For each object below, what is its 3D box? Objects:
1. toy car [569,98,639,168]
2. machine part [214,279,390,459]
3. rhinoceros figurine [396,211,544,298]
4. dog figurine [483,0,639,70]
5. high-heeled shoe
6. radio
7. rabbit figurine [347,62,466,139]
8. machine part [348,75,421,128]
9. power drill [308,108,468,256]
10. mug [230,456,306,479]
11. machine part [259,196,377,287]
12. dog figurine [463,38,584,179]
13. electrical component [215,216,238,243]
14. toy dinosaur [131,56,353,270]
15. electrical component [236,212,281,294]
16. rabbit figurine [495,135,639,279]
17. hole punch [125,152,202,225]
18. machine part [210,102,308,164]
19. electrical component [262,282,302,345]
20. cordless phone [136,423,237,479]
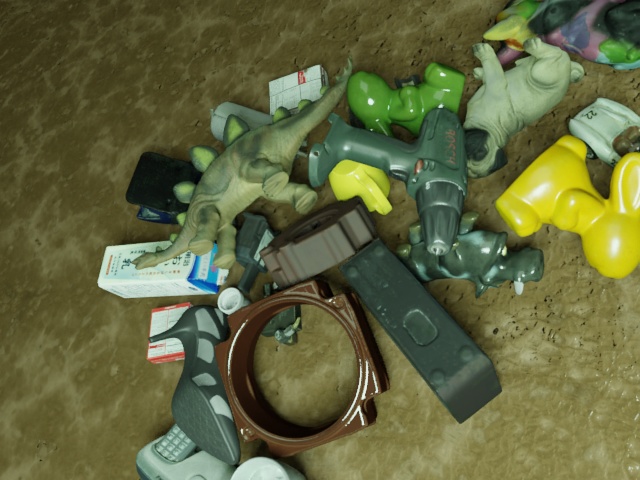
[{"bbox_3d":[0.420,-0.112,0.705,0.073,0.056,0.202,-38,55,1],"label":"toy car"},{"bbox_3d":[-0.025,0.166,0.708,0.201,0.087,0.201,-23,77,11],"label":"machine part"},{"bbox_3d":[0.191,0.027,0.706,0.190,0.112,0.073,-2,35,37],"label":"rhinoceros figurine"},{"bbox_3d":[0.364,-0.309,0.805,0.219,0.108,0.191,-19,61,19],"label":"dog figurine"},{"bbox_3d":[-0.143,0.195,0.771,0.249,0.145,0.086,50,125,26],"label":"high-heeled shoe"},{"bbox_3d":[0.122,0.109,0.678,0.073,0.131,0.230,-39,56,-2],"label":"radio"},{"bbox_3d":[0.122,-0.202,0.834,0.170,0.121,0.159,13,112,5],"label":"rabbit figurine"},{"bbox_3d":[0.115,-0.225,0.911,0.139,0.039,0.084,-25,65,8],"label":"machine part"},{"bbox_3d":[0.092,-0.093,0.710,0.208,0.085,0.232,10,55,18],"label":"power drill"},{"bbox_3d":[-0.044,0.313,0.661,0.110,0.107,0.081,-5,65,17],"label":"mug"},{"bbox_3d":[-0.002,-0.002,0.777,0.179,0.179,0.056,-27,102,6],"label":"machine part"},{"bbox_3d":[0.286,-0.177,0.786,0.173,0.121,0.190,3,80,28],"label":"dog figurine"},{"bbox_3d":[-0.174,-0.027,0.944,0.063,0.021,0.094,-13,59,18],"label":"electrical component"},{"bbox_3d":[-0.100,-0.113,0.827,0.471,0.105,0.199,-37,54,-4],"label":"toy dinosaur"},{"bbox_3d":[-0.112,0.024,0.861,0.048,0.074,0.119,14,74,28],"label":"electrical component"},{"bbox_3d":[0.332,-0.036,0.666,0.162,0.121,0.173,-44,68,13],"label":"rabbit figurine"},{"bbox_3d":[-0.285,-0.088,0.998,0.116,0.092,0.142,16,66,-2],"label":"hole punch"},{"bbox_3d":[-0.115,-0.192,0.971,0.244,0.079,0.079,24,76,31],"label":"machine part"},{"bbox_3d":[-0.058,0.108,0.810,0.078,0.045,0.102,-8,62,19],"label":"electrical component"},{"bbox_3d":[-0.145,0.282,0.746,0.147,0.088,0.184,22,60,32],"label":"cordless phone"}]
